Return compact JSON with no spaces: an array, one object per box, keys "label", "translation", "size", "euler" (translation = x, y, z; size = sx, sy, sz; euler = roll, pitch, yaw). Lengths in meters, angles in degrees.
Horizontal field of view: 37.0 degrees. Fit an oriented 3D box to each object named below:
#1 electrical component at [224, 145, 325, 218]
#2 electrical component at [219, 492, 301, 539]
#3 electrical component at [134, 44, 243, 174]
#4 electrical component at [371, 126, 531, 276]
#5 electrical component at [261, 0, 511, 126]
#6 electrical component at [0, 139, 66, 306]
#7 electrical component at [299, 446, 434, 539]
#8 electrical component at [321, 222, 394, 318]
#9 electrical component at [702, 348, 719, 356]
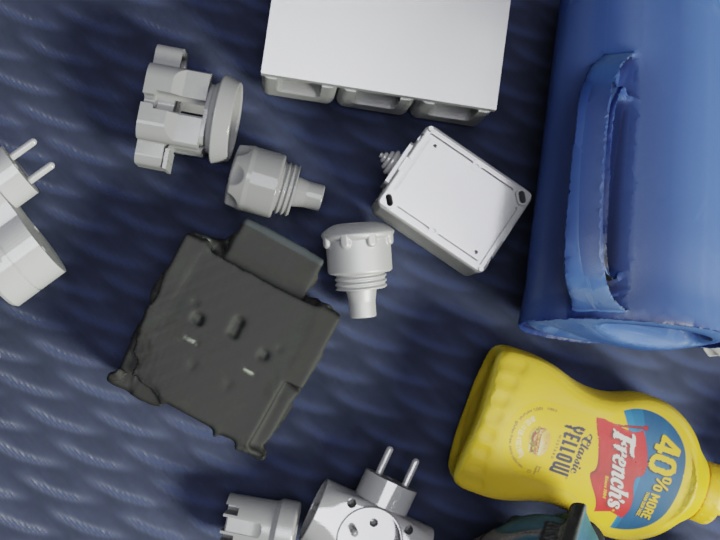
[{"label":"electrical component","translation":[-0.055,-0.055,0.701],"size":[0.062,0.043,0.043],"euler":[15,86,-6]},{"label":"electrical component","translation":[-0.064,0.164,0.690],"size":[0.046,0.040,0.040],"euler":[11,86,2]},{"label":"electrical component","translation":[-0.108,-0.100,0.692],"size":[0.057,0.058,0.078],"euler":[11,86,-1]},{"label":"electrical component","translation":[0.052,-0.047,0.700],"size":[0.096,0.061,0.061],"euler":[34,85,-2]},{"label":"electrical component","translation":[0.015,-0.152,0.702],"size":[0.150,0.062,0.089],"euler":[8,86,-4]},{"label":"electrical component","translation":[-0.230,-0.053,0.680],"size":[0.074,0.052,0.138],"euler":[-37,90,-6]},{"label":"electrical component","translation":[0.012,0.154,0.694],"size":[0.077,0.044,0.079],"euler":[26,85,-3]},{"label":"electrical component","translation":[0.000,0.000,0.703],"size":[0.048,0.048,0.062],"euler":[-4,94,-5]},{"label":"electrical component","translation":[0.240,0.024,0.722],"size":[0.043,0.043,0.062],"euler":[-24,88,-6]}]
